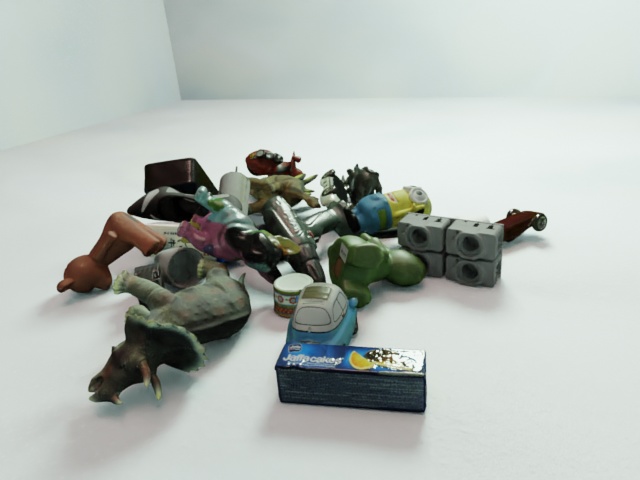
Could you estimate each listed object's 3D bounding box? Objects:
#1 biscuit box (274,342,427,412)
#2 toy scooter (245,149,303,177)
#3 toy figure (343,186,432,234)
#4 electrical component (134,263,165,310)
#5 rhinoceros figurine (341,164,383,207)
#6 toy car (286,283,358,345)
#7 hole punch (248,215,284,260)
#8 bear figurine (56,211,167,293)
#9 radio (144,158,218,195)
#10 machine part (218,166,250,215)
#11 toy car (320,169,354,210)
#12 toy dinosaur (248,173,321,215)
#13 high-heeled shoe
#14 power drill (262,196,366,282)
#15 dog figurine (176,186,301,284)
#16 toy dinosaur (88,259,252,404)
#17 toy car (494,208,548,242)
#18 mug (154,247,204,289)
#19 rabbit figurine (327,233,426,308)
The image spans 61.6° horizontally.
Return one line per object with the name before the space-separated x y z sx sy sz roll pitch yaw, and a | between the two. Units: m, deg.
biscuit box | 0.042 0.183 0.727 0.203 0.062 0.059 1 22 13
toy scooter | -0.123 -0.225 1.579 0.184 0.075 0.135 16 -22 -18
toy figure | 0.142 -0.059 1.110 0.180 0.089 0.082 -18 63 -8
electrical component | -0.322 0.085 1.021 0.048 0.074 0.119 -11 21 -10
rhinoceros figurine | 0.104 -0.145 1.407 0.073 0.112 0.190 -15 5 -9
toy car | -0.003 0.120 0.835 0.109 0.102 0.162 1 22 16
hole punch | -0.114 -0.008 1.177 0.116 0.092 0.142 -13 21 -26
bear figurine | -0.423 0.044 1.086 0.132 0.196 0.120 34 -4 -5
radio | -0.336 -0.116 1.328 0.131 0.073 0.229 -6 -20 4
machine part | -0.209 -0.077 1.279 0.079 0.079 0.243 -4 53 3
toy car | 0.037 -0.113 1.313 0.056 0.073 0.202 -40 20 17
toy dinosaur | -0.121 -0.127 1.441 0.198 0.105 0.472 -11 18 -33
high-heeled shoe | -0.296 -0.058 1.176 0.249 0.086 0.145 -14 34 -9
power drill | -0.002 -0.003 1.110 0.207 0.086 0.232 -20 58 -37
dog figurine | -0.150 0.003 1.015 0.219 0.108 0.191 29 -9 -1
toy dinosaur | -0.191 0.118 0.873 0.192 0.131 0.405 28 27 26
toy car | 0.387 -0.017 1.130 0.202 0.053 0.089 -20 17 -23
mug | -0.283 0.049 1.091 0.109 0.080 0.107 -11 11 -42
rabbit figurine | 0.105 0.054 0.994 0.170 0.121 0.159 7 12 -19
